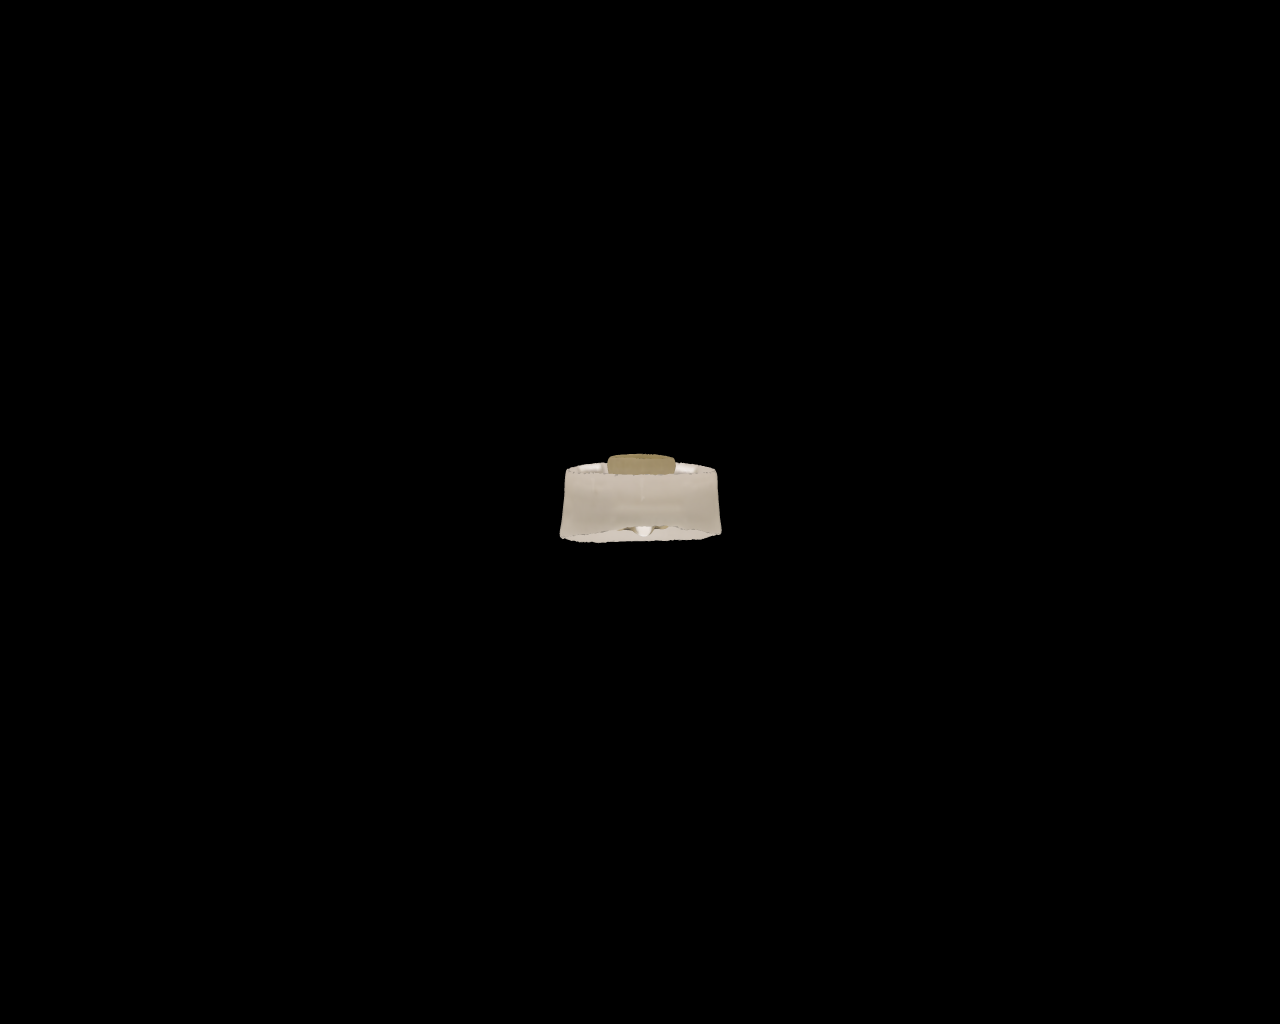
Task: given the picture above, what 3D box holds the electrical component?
[{"bbox_3d":[0.001,-0.003,0.650,0.099,0.064,0.099,0,8,0],"label":"electrical component"}]
